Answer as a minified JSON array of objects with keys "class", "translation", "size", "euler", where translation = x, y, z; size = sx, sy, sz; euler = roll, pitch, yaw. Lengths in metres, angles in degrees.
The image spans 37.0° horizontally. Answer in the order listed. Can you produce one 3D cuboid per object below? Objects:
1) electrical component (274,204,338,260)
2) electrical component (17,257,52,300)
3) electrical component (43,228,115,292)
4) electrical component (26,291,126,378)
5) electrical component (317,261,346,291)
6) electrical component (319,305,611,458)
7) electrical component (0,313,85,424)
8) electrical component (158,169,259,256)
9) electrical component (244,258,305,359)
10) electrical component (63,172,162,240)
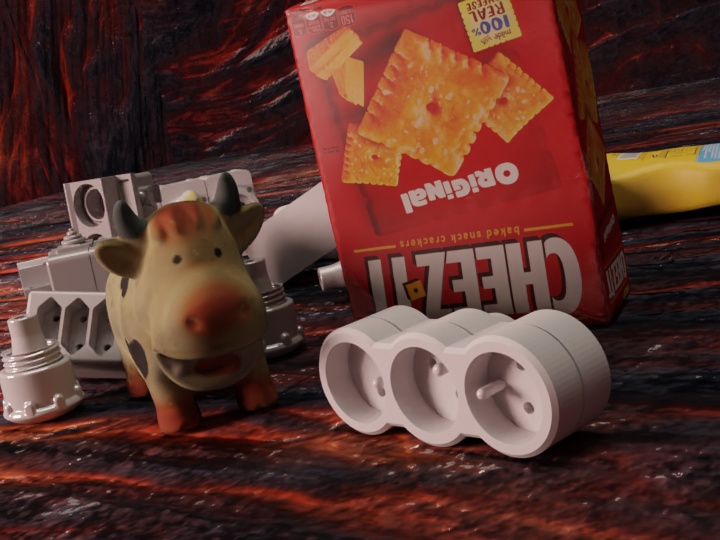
[{"class":"electrical component","translation":[-0.037,-0.040,1.041],"size":[0.059,0.053,0.095],"euler":[-20,13,-42]},{"class":"electrical component","translation":[-0.259,0.022,0.903],"size":[0.042,0.063,0.081],"euler":[-15,11,-17]},{"class":"electrical component","translation":[-0.186,0.015,0.769],"size":[0.061,0.096,0.062],"euler":[-12,10,-10]},{"class":"electrical component","translation":[-0.176,0.048,0.705],"size":[0.066,0.047,0.076],"euler":[1,-20,2]},{"class":"electrical component","translation":[0.000,0.000,0.806],"size":[0.062,0.043,0.043],"euler":[-14,10,-8]},{"class":"electrical component","translation":[0.053,0.042,0.484],"size":[0.074,0.052,0.138],"euler":[-20,13,-41]},{"class":"electrical component","translation":[-0.193,0.057,0.639],"size":[0.048,0.062,0.048],"euler":[-11,10,2]},{"class":"electrical component","translation":[-0.185,-0.049,1.147],"size":[0.150,0.089,0.062],"euler":[-14,10,-17]},{"class":"electrical component","translation":[-0.063,0.024,0.684],"size":[0.048,0.062,0.048],"euler":[-11,10,2]},{"class":"electrical component","translation":[-0.196,-0.018,0.892],"size":[0.079,0.121,0.063],"euler":[-4,9,34]}]
